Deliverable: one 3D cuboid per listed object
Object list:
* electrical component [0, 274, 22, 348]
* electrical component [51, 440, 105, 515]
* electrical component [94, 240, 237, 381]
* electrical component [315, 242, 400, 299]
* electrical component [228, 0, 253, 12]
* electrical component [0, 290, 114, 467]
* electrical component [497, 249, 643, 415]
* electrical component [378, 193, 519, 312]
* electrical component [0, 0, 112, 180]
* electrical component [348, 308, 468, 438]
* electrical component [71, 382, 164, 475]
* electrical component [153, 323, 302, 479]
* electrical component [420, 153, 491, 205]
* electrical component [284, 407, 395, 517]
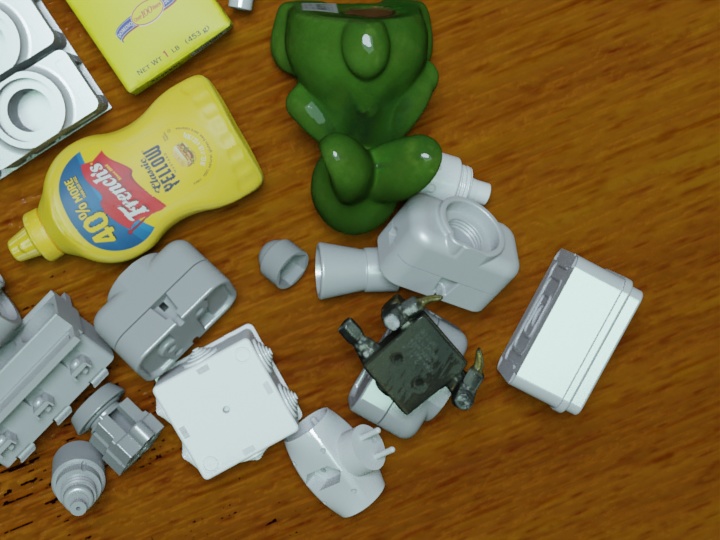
[{"bbox_3d":[-0.295,0.017,0.782,0.060,0.108,0.108,-43,98,-4],"label":"electrical component"},{"bbox_3d":[-0.215,0.162,0.823,0.040,0.078,0.040,-5,110,-13],"label":"electrical component"},{"bbox_3d":[-0.148,0.027,0.806,0.059,0.053,0.095,42,79,17],"label":"electrical component"},{"bbox_3d":[0.000,0.000,0.832,0.065,0.044,0.044,-1,98,-8],"label":"electrical component"},{"bbox_3d":[-0.084,-0.224,0.794,0.043,0.043,0.062,10,98,-5],"label":"electrical component"},{"bbox_3d":[-0.249,0.085,0.813,0.121,0.078,0.063,-45,120,3],"label":"electrical component"},{"bbox_3d":[0.161,0.047,0.831,0.057,0.078,0.113,27,95,-4],"label":"electrical component"},{"bbox_3d":[0.069,-0.015,0.807,0.095,0.053,0.059,19,134,-23],"label":"electrical component"},{"bbox_3d":[-0.293,-0.114,0.785,0.186,0.060,0.105,-33,99,1],"label":"electrical component"},{"bbox_3d":[0.040,0.079,0.838,0.059,0.053,0.095,30,95,-7],"label":"electrical component"},{"bbox_3d":[-0.188,0.120,0.827,0.055,0.066,0.048,43,54,3],"label":"electrical component"},{"bbox_3d":[-0.103,0.103,0.834,0.100,0.048,0.099,-28,99,0],"label":"electrical component"},{"bbox_3d":[0.069,-0.066,0.826,0.062,0.048,0.048,15,96,-12],"label":"electrical component"},{"bbox_3d":[-0.007,0.144,0.839,0.079,0.043,0.077,-30,100,35],"label":"electrical component"}]
